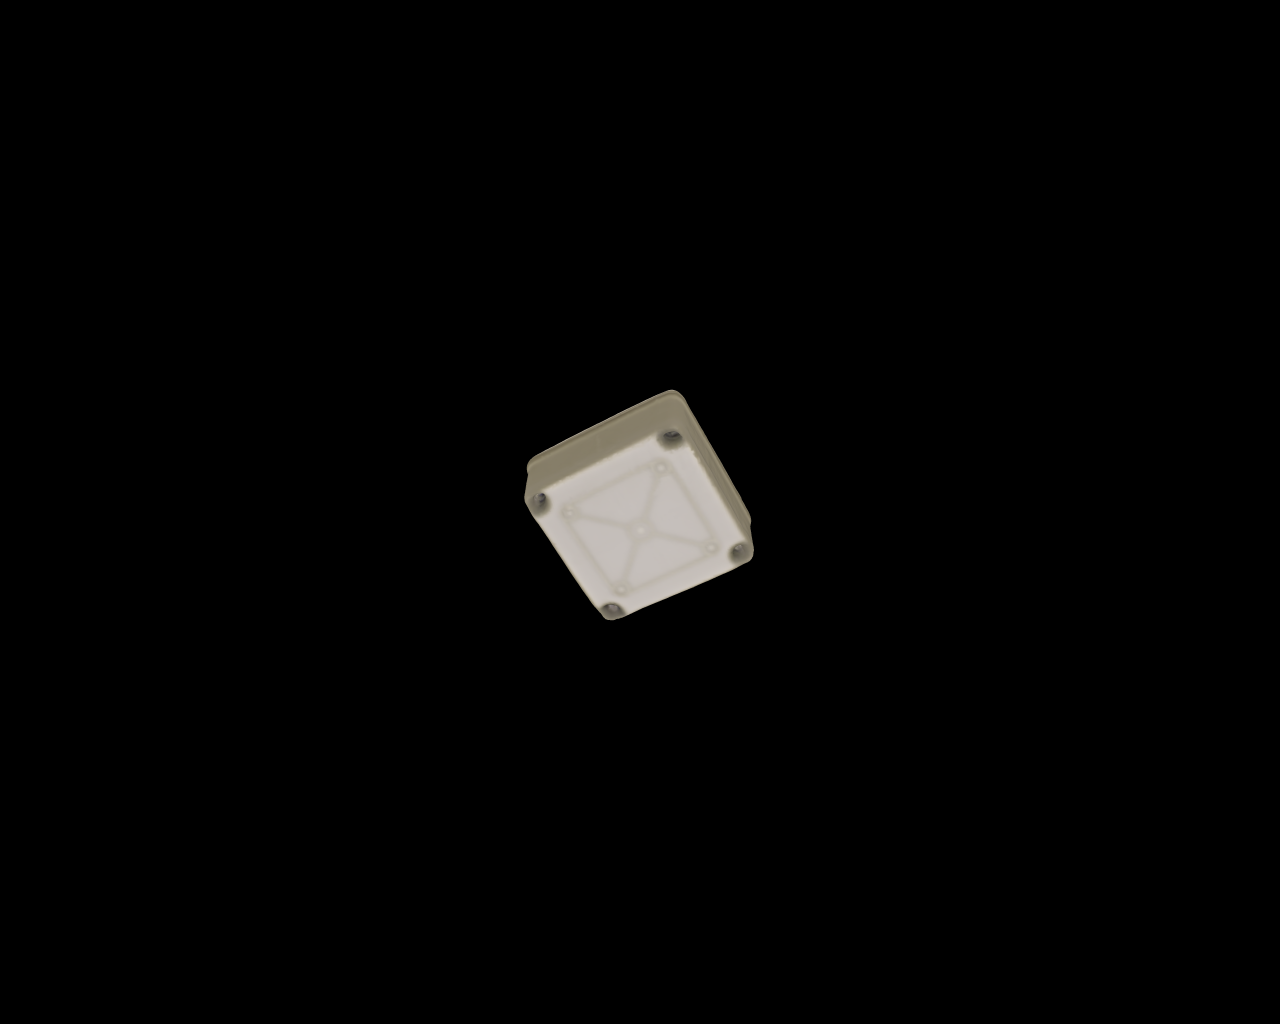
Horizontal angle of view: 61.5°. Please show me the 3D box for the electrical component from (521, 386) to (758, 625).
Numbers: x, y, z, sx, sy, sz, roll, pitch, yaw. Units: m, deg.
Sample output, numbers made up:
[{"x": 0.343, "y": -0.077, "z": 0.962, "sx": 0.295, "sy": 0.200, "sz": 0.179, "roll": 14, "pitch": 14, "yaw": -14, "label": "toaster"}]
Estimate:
[{"x": 0.001, "y": -0.003, "z": 0.650, "sx": 0.108, "sy": 0.108, "sz": 0.056, "roll": -25, "pitch": 27, "yaw": 14, "label": "electrical component"}]
